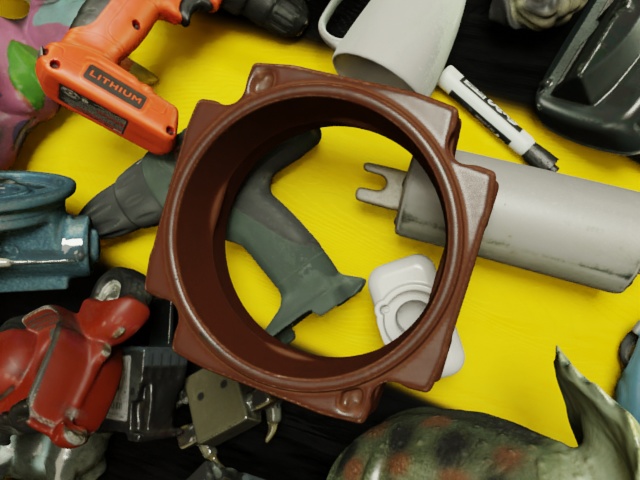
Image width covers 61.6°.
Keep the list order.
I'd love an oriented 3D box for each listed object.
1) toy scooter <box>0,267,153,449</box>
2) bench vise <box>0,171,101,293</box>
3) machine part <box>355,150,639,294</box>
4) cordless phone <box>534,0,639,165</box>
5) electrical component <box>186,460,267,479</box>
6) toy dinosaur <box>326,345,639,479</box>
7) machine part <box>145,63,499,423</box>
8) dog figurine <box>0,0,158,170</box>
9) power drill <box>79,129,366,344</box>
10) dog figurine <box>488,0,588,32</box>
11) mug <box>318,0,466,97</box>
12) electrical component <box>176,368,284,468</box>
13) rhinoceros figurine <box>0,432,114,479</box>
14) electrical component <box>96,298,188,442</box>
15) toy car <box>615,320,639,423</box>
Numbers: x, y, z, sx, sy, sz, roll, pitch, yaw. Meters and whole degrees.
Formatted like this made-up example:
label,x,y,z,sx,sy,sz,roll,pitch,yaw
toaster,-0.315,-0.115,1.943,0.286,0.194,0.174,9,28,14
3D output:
label,x,y,z,sx,sy,sz,roll,pitch,yaw
toy scooter,-0.207,0.107,0.417,0.184,0.075,0.135,-28,43,21
bench vise,-0.286,-0.045,0.399,0.224,0.129,0.240,2,108,-6
machine part,0.147,-0.019,0.404,0.243,0.079,0.079,15,92,13
cordless phone,0.270,-0.113,0.389,0.184,0.089,0.146,30,95,0
electrical component,-0.087,0.250,0.425,0.058,0.115,0.134,34,108,-33
toy dinosaur,0.083,0.181,0.367,0.405,0.131,0.192,-17,48,43
machine part,-0.001,-0.001,0.354,0.202,0.087,0.201,17,92,13
dog figurine,-0.263,-0.129,0.479,0.219,0.108,0.191,1,89,9
power drill,-0.075,-0.001,0.456,0.232,0.086,0.207,-35,76,10
dog figurine,0.170,-0.274,0.409,0.172,0.121,0.190,-38,112,-14
mug,0.061,-0.171,0.428,0.110,0.080,0.107,32,85,15
electrical component,-0.082,0.148,0.469,0.102,0.045,0.078,-35,54,7
rhinoceros figurine,-0.287,0.177,0.494,0.190,0.073,0.112,12,93,11
electrical component,-0.152,0.108,0.465,0.075,0.047,0.119,-4,79,39
toy car,0.267,0.133,0.365,0.109,0.103,0.161,3,92,11
